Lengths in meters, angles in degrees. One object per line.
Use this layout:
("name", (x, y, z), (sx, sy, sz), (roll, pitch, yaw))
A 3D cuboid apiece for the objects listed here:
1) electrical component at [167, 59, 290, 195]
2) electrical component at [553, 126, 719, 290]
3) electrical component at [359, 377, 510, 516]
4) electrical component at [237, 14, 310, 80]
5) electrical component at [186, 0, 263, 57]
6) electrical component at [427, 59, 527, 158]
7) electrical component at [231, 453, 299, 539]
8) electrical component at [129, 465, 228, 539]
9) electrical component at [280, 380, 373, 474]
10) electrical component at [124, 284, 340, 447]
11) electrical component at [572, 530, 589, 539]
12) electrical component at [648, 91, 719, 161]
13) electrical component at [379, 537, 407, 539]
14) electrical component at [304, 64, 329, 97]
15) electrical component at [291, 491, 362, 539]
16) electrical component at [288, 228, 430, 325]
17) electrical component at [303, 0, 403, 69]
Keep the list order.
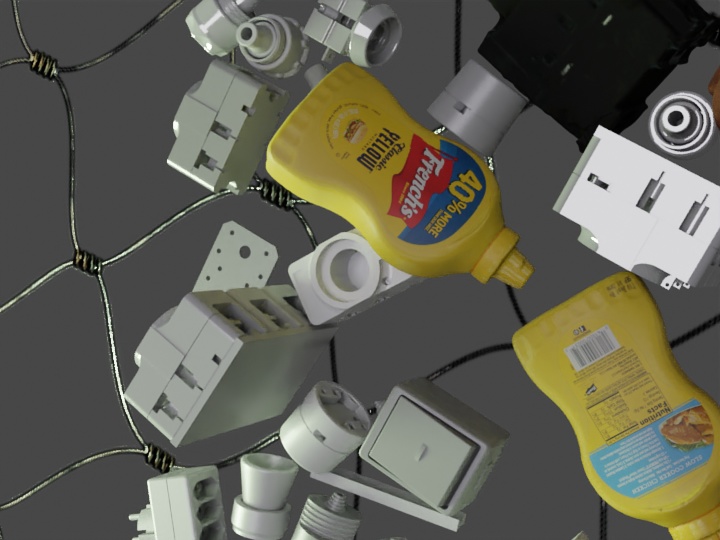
("electrical component", (-0.105, -0.111, 0.830), (0.056, 0.050, 0.089), (31, 103, 20))
("electrical component", (0.182, -0.031, 0.652), (0.089, 0.150, 0.061), (32, 101, 20))
("electrical component", (0.046, 0.120, 0.762), (0.096, 0.061, 0.061), (32, 103, 20))
("electrical component", (-0.070, -0.171, 0.807), (0.048, 0.062, 0.048), (0, 90, 23))
("electrical component", (-0.100, -0.198, 0.830), (0.062, 0.043, 0.043), (-37, 77, 18))
("electrical component", (0.083, -0.113, 0.747), (0.055, 0.055, 0.047), (41, 102, 18))
("electrical component", (-0.073, 0.173, 0.824), (0.045, 0.045, 0.055), (12, 96, 23))
("electrical component", (-0.151, 0.204, 0.857), (0.076, 0.047, 0.083), (-10, 87, 23))
("electrical component", (-0.026, 0.118, 0.798), (0.055, 0.055, 0.047), (48, 112, 15))
("electrical component", (-0.091, 0.062, 0.772), (0.062, 0.150, 0.089), (38, 105, 18))
("electrical component", (0.108, 0.255, 0.722), (0.150, 0.089, 0.061), (-46, 74, 17))
("electrical component", (0.206, -0.093, 0.689), (0.043, 0.062, 0.043), (0, 91, 23))
("electrical component", (0.026, 0.229, 0.785), (0.044, 0.044, 0.065), (4, 88, 23))
("electrical component", (-0.019, -0.123, 0.797), (0.043, 0.043, 0.062), (-34, 76, 20))
("electrical component", (-0.029, 0.203, 0.806), (0.043, 0.043, 0.081), (25, 101, 21))
("electrical component", (0.000, 0.000, 0.783), (0.089, 0.056, 0.050), (-28, 80, 21))
("electrical component", (-0.003, -0.178, 0.788), (0.055, 0.048, 0.066), (35, 104, 27))
